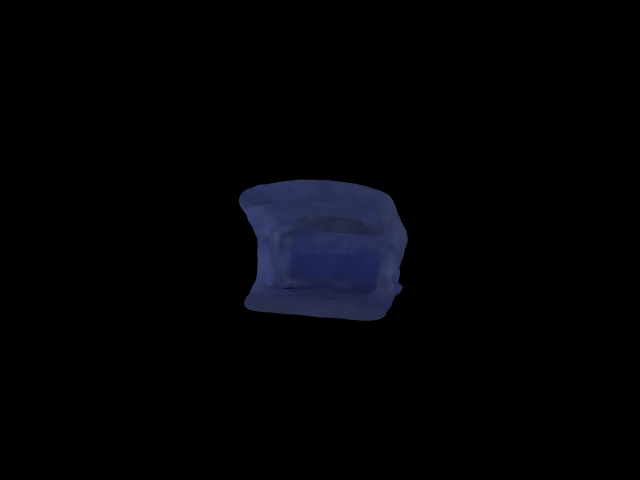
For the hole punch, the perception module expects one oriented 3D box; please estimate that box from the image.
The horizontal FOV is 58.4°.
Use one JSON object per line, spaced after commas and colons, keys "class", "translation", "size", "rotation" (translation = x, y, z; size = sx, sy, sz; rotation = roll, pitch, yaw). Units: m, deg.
{"class": "hole punch", "translation": [0.004, 0.001, 0.400], "size": [0.108, 0.091, 0.101], "rotation": [3, 10, 15]}
